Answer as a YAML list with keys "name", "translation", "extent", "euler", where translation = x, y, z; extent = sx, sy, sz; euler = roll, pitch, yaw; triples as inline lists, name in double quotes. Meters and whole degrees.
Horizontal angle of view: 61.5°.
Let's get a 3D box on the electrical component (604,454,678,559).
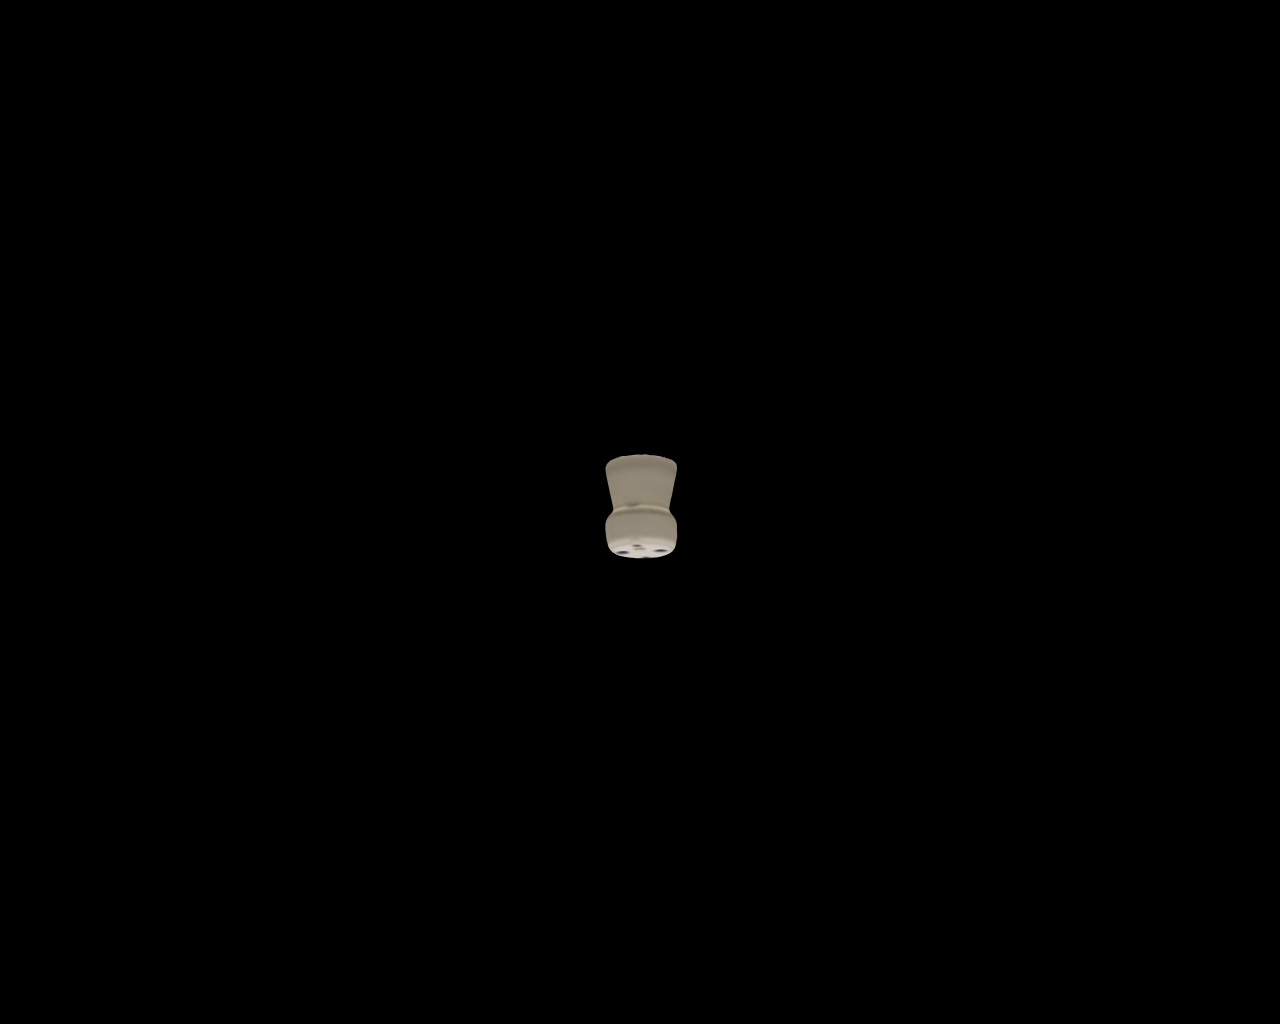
- name: "electrical component"
  translation: [0.001, -0.003, 0.650]
  extent: [0.045, 0.055, 0.045]
  euler: [0, -15, 0]
